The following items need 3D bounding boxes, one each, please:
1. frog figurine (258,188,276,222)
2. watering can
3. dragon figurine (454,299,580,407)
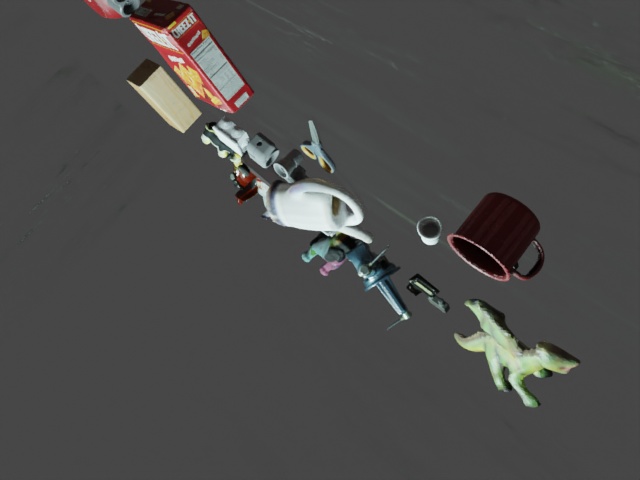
[{"bbox_3d":[-0.144,-0.148,1.696,0.139,0.123,0.157,-139,40,-61],"label":"frog figurine"},{"bbox_3d":[0.004,-0.063,1.242,0.224,0.105,0.342,6,161,20],"label":"watering can"},{"bbox_3d":[0.409,0.225,1.185,0.413,0.123,0.239,23,144,60],"label":"dragon figurine"}]
